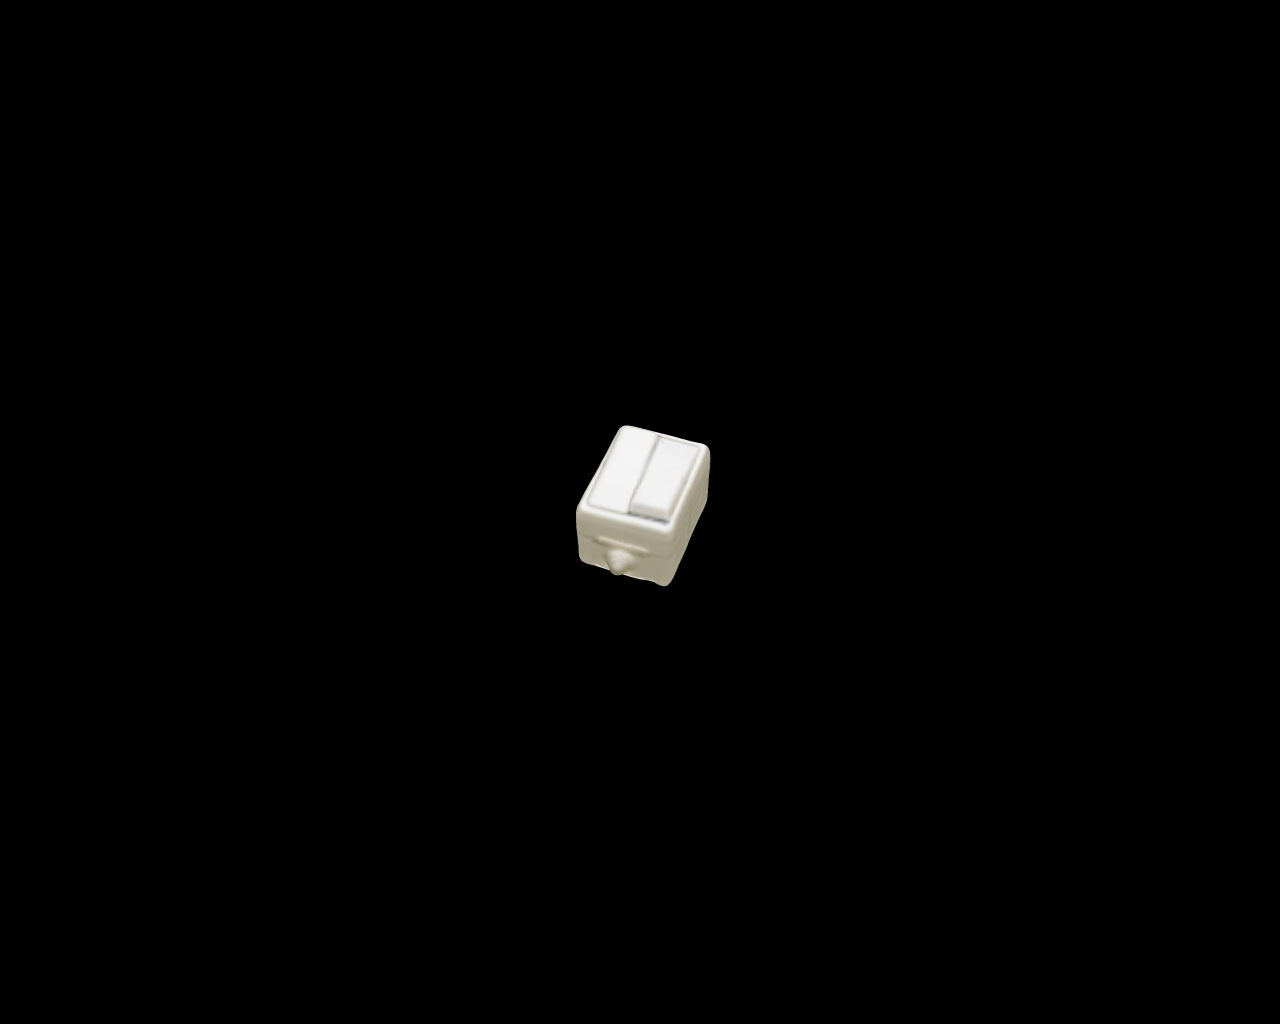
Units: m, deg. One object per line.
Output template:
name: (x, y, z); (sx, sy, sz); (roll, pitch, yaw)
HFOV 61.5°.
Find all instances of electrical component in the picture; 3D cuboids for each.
electrical component: (0.001, -0.003, 0.650); (0.062, 0.096, 0.061); (16, -39, 13)
